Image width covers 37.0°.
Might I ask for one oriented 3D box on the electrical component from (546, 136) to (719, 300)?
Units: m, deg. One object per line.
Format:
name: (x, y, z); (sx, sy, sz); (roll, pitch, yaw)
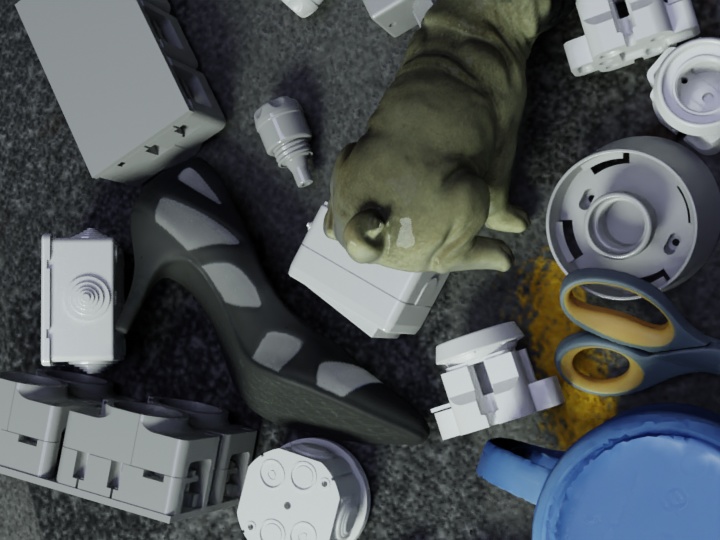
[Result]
electrical component: (0.165, -0.031, 0.654); (0.099, 0.064, 0.099); (5, 100, 27)

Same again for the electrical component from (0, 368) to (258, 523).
electrical component: (-0.177, 0.113, 0.738); (0.186, 0.105, 0.060); (10, 89, 21)

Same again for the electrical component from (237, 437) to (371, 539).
electrical component: (-0.038, 0.152, 0.710); (0.080, 0.051, 0.080); (-2, 85, 21)

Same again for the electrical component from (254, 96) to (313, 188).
electrical component: (-0.048, -0.087, 0.743); (0.035, 0.035, 0.061); (-25, 80, 17)

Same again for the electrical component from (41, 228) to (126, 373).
electrical component: (-0.192, 0.023, 0.756); (0.048, 0.100, 0.099); (-1, 85, -7)

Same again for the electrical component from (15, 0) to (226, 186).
electrical component: (-0.171, -0.148, 0.780); (0.089, 0.062, 0.150); (-31, 76, 17)

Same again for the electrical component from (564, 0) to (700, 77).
electrical component: (0.160, -0.159, 0.656); (0.078, 0.058, 0.057); (-17, 83, 19)

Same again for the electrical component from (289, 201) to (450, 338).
electrical component: (0.000, 0.000, 0.702); (0.096, 0.062, 0.061); (30, 96, 20)

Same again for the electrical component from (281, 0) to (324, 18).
electrical component: (-0.031, -0.207, 0.745); (0.061, 0.035, 0.035); (-47, 72, 9)

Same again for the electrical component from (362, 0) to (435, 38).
electrical component: (0.051, -0.178, 0.705); (0.083, 0.047, 0.075); (-28, 77, 17)

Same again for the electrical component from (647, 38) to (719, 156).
electrical component: (0.205, -0.104, 0.635); (0.078, 0.057, 0.058); (43, 101, 18)

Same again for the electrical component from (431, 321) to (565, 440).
electrical component: (0.080, 0.067, 0.669); (0.078, 0.058, 0.057); (-20, 82, 18)
